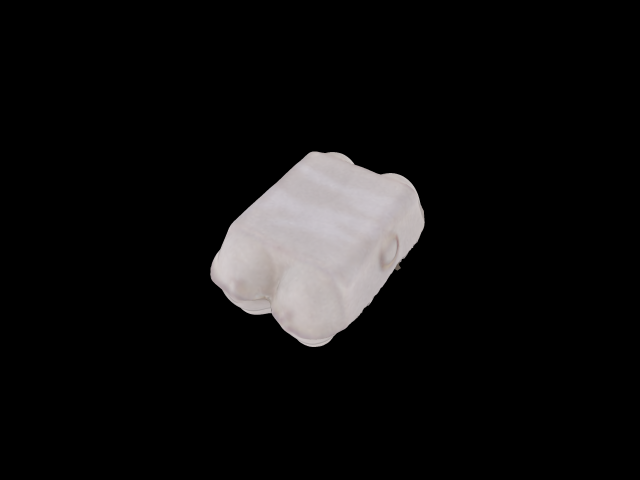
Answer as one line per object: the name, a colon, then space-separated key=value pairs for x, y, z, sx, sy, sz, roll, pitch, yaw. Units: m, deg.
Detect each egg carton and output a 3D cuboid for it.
egg carton: x=0.004 y=0.001 z=0.400 sx=0.107 sy=0.069 sz=0.150 roll=24 pitch=50 yaw=22
